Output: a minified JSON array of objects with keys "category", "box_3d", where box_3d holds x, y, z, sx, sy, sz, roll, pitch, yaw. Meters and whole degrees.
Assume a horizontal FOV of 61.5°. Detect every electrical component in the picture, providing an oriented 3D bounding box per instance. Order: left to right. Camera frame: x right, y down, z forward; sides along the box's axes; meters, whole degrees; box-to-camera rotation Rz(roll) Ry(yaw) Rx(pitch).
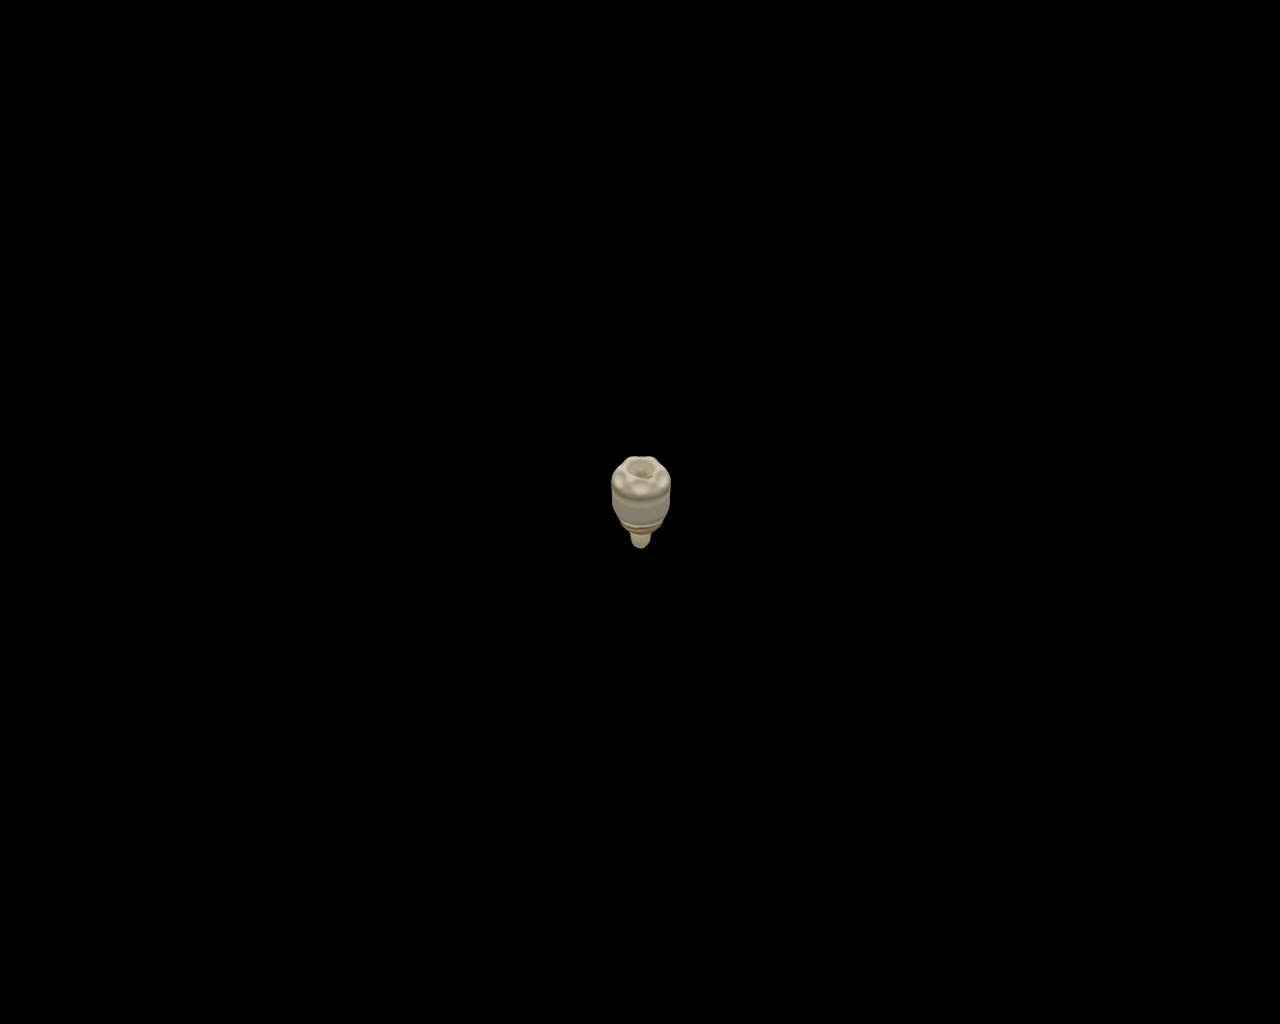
[{"category":"electrical component","box_3d":[0.001,-0.003,0.650,0.035,0.061,0.035,0,38,0]}]
